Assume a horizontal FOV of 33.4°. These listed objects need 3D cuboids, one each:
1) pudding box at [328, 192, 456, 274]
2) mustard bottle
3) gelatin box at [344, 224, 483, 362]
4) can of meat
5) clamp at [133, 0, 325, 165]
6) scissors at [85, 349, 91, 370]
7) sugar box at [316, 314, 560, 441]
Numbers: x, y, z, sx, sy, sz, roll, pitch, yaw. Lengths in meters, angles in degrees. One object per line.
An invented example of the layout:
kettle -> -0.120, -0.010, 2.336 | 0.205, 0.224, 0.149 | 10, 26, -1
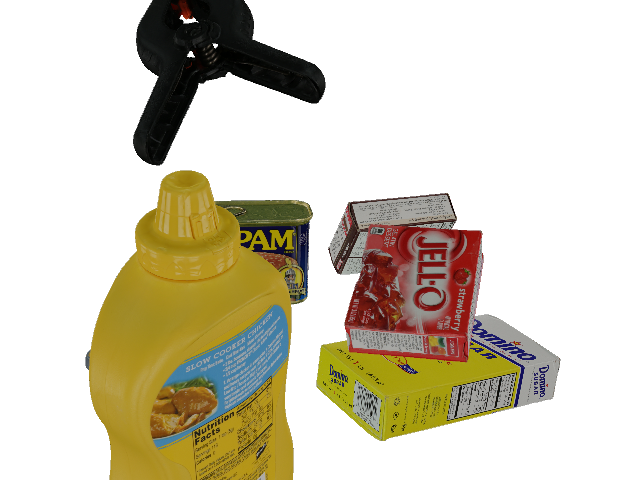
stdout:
pudding box -> 0.073, -0.007, 1.100 | 0.113, 0.039, 0.090 | -8, -31, -20
mustard bottle -> -0.053, 0.058, 0.454 | 0.058, 0.192, 0.096 | 28, 41, 34
gelatin box -> 0.059, 0.030, 0.656 | 0.073, 0.089, 0.030 | 4, -44, 14
can of meat -> -0.059, 0.012, 0.951 | 0.102, 0.084, 0.057 | -1, 20, -8
clamp -> -0.065, -0.121, 0.685 | 0.120, 0.171, 0.039 | -12, -42, -2
scissors -> -0.144, 0.115, 1.119 | 0.201, 0.016, 0.096 | -10, 31, -27
sugar box -> 0.095, 0.105, 0.856 | 0.175, 0.048, 0.093 | -10, 27, -31
